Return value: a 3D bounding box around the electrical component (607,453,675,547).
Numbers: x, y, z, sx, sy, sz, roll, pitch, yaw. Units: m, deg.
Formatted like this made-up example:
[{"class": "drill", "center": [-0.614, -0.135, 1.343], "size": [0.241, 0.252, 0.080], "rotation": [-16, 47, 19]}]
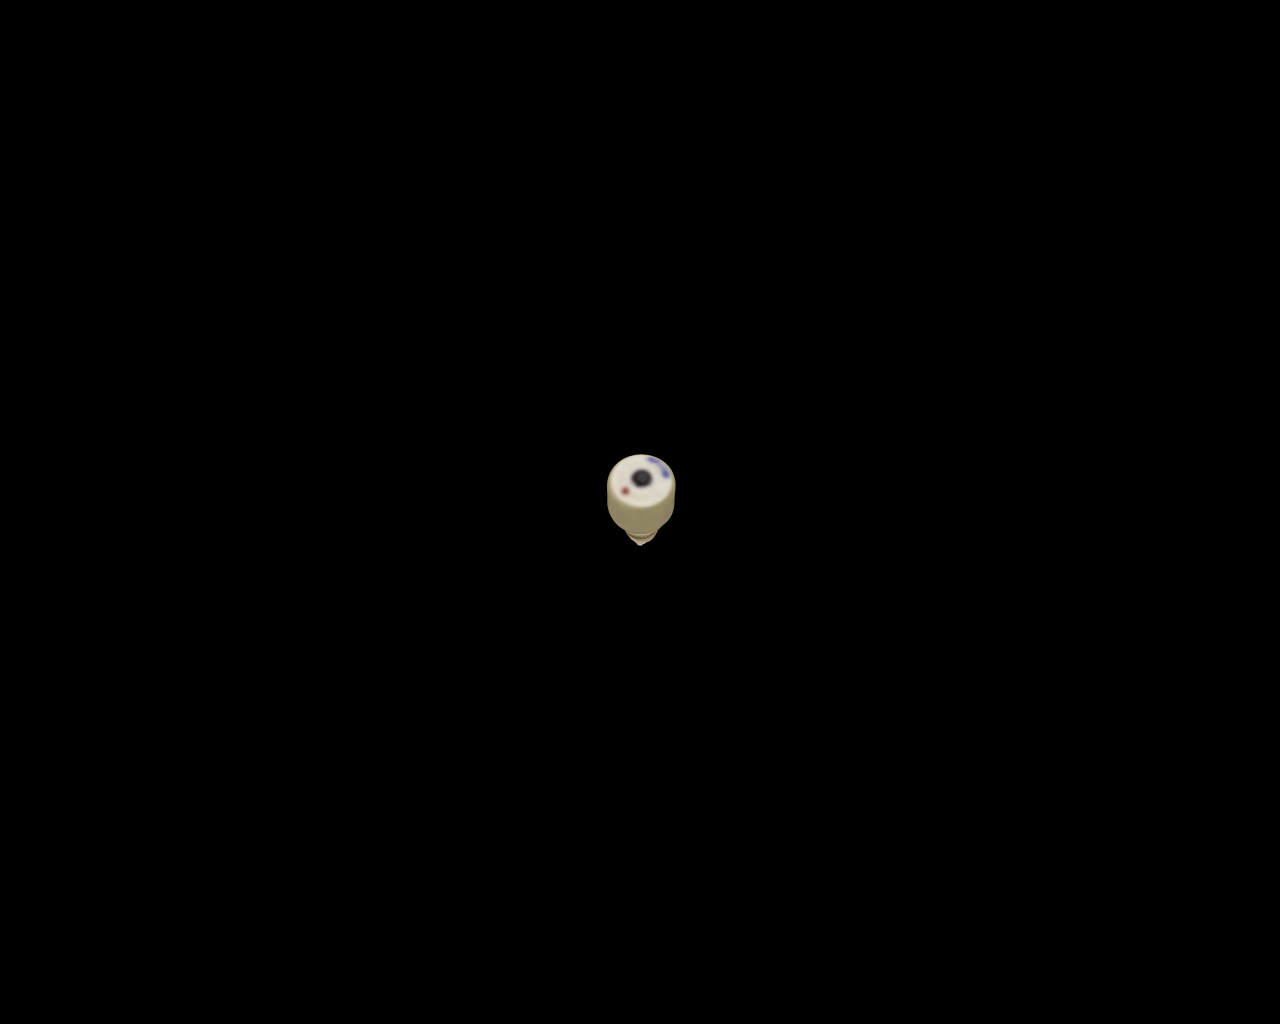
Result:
[{"class": "electrical component", "center": [0.001, -0.003, 0.650], "size": [0.040, 0.040, 0.078], "rotation": [0, -30, 0]}]
